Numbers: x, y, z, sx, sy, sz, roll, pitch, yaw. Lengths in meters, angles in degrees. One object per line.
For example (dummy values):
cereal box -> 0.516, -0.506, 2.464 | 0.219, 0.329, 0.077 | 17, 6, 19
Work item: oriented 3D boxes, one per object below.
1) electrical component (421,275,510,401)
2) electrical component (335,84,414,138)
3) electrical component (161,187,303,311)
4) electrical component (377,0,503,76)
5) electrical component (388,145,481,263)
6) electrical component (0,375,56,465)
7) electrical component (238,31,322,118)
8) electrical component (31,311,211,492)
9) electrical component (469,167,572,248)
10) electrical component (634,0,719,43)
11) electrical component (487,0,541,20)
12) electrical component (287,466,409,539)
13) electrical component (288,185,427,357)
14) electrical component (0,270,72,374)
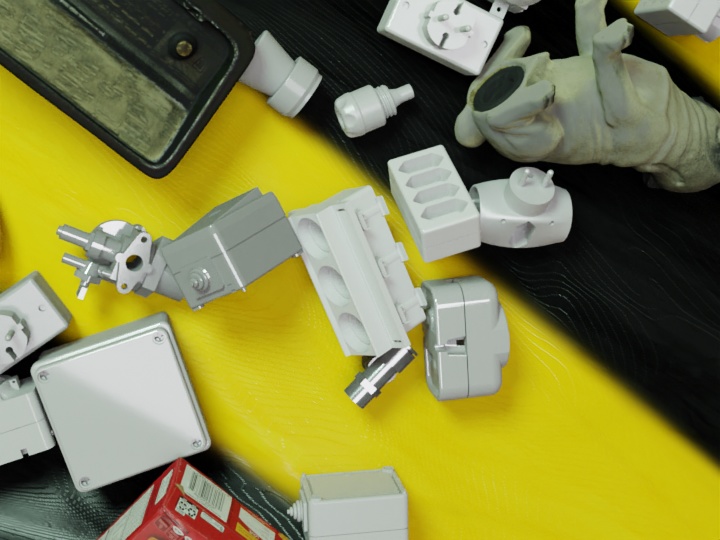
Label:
electrical component -> 0.086, 0.055, 0.879 | 0.059, 0.053, 0.095 | -6, 101, -9
electrical component -> 0.013, -0.129, 0.844 | 0.061, 0.035, 0.035 | -23, 103, -7
electrical component -> -0.101, -0.016, 0.806 | 0.062, 0.096, 0.061 | -21, 100, 38
electrical component -> 0.065, -0.187, 0.821 | 0.083, 0.075, 0.047 | 23, 95, -13
electrical component -> 0.060, -0.040, 0.853 | 0.047, 0.083, 0.075 | -17, 141, -6
electrical component -> -0.286, 0.117, 0.828 | 0.089, 0.050, 0.055 | -18, 104, -6
electrical component -> -0.063, -0.148, 0.822 | 0.055, 0.045, 0.045 | 35, 93, -14
electrical component -> -0.184, 0.101, 0.840 | 0.109, 0.056, 0.108 | -19, 103, -6
electrical component -> 0.132, -0.055, 0.859 | 0.077, 0.079, 0.043 | 2, 57, -10
electrical component -> 0.273, -0.207, 0.858 | 0.077, 0.065, 0.047 | 29, 94, -14
electrical component -> 0.122, -0.228, 0.833 | 0.048, 0.055, 0.066 | 22, 96, -13
electrical component -> -0.012, 0.204, 0.886 | 0.096, 0.061, 0.061 | -3, 100, -9
electrical component -> 0.000, 0.000, 0.846 | 0.063, 0.079, 0.121 | -32, 106, -33
electrical component -> -0.266, 0.048, 0.806 | 0.083, 0.075, 0.047 | -35, 104, -2
